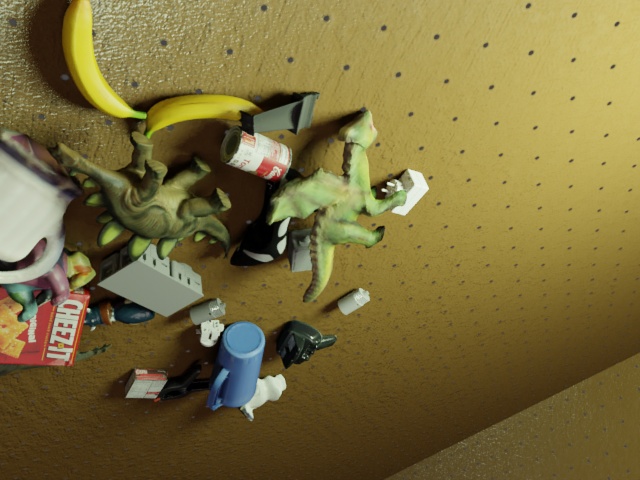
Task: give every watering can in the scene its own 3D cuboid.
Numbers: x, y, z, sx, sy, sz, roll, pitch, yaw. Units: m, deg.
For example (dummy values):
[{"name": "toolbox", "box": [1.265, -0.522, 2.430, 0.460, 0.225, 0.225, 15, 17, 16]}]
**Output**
[{"name": "watering can", "box": [-0.497, -0.068, 0.732, 0.105, 0.226, 0.341, 28, -14, 40]}]

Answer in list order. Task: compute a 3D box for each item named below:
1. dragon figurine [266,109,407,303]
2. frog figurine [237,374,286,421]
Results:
[{"name": "dragon figurine", "box": [0.003, -0.048, 0.952, 0.241, 0.405, 0.124, 20, 21, -38]}, {"name": "frog figurine", "box": [-0.187, 0.458, 1.570, 0.124, 0.134, 0.161, 27, 61, 39]}]
